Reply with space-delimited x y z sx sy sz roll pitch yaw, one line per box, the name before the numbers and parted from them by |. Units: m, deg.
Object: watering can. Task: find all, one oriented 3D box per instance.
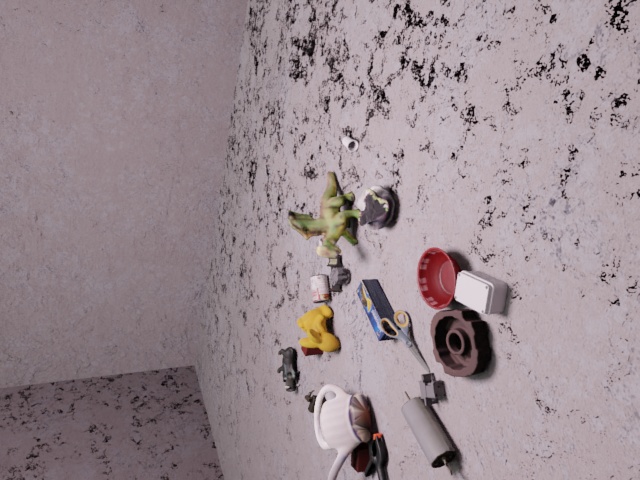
watering can | 0.076 0.648 1.703 0.221 0.103 0.355 -28 56 33

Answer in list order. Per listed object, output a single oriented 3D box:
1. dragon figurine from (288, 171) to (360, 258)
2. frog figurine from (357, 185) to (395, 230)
dragon figurine | 0.005 -0.091 1.802 0.119 0.243 0.419 109 147 -43
frog figurine | 0.177 -0.105 1.631 0.160 0.122 0.137 -35 -61 -78
